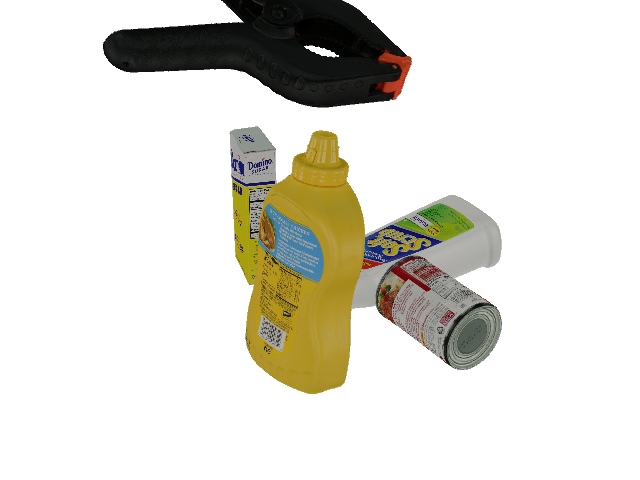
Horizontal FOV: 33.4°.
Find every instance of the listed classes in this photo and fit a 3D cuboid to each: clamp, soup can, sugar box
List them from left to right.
[{"bbox_3d":[-0.083,-0.044,1.327,0.048,0.176,0.093,-9,25,-13],"label":"sugar box"},{"bbox_3d":[-0.036,-0.115,0.617,0.171,0.120,0.039,25,-30,9],"label":"clamp"},{"bbox_3d":[0.108,0.065,0.975,0.068,0.068,0.102,0,24,-38],"label":"soup can"}]

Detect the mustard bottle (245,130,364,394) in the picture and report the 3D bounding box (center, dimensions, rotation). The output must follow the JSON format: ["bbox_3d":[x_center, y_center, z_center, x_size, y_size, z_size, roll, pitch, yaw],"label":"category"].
[{"bbox_3d":[-0.009,0.011,0.798,0.058,0.192,0.096,-10,28,-35],"label":"mustard bottle"}]

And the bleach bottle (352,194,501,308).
[{"bbox_3d":[0.076,0.030,1.202,0.250,0.068,0.103,-24,40,-24],"label":"bleach bottle"}]
